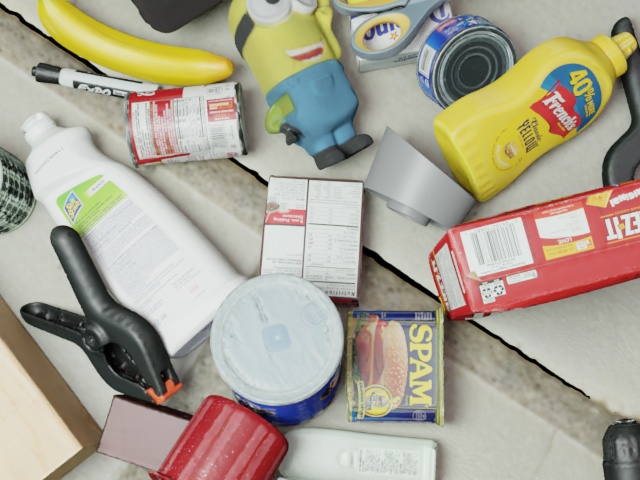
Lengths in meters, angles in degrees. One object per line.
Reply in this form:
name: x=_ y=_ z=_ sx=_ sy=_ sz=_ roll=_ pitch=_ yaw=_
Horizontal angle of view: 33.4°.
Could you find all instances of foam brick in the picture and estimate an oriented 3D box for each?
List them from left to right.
foam brick: x=-0.145 y=0.169 z=0.925 sx=0.078 sy=0.053 sz=0.051 roll=17 pitch=83 yaw=5

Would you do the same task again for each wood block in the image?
wood block: x=-0.288 y=0.122 z=0.920 sx=0.090 sy=0.091 sz=0.206 roll=-39 pitch=83 yaw=-2

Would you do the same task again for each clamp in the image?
clamp: x=-0.193 y=0.081 z=0.921 sx=0.171 sy=0.120 sz=0.039 roll=50 pitch=47 yaw=8
clamp: x=0.319 y=-0.084 z=0.947 sx=0.164 sy=0.036 sz=0.210 roll=15 pitch=80 yaw=7

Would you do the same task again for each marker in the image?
marker: x=-0.208 y=-0.146 z=0.988 sx=0.121 sy=0.020 sz=0.020 roll=12 pitch=83 yaw=4

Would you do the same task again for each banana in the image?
banana: x=-0.175 y=-0.176 z=0.967 sx=0.197 sy=0.070 sz=0.037 roll=22 pitch=70 yaw=-5

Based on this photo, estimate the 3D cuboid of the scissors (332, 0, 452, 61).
scissors: x=0.108 y=-0.200 z=0.919 sx=0.202 sy=0.016 sz=0.096 roll=0 pitch=69 yaw=13

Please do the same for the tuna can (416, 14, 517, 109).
tuna can: x=0.130 y=-0.154 z=0.943 sx=0.086 sy=0.034 sz=0.086 roll=-9 pitch=120 yaw=-17

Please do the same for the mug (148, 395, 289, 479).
mug: x=-0.073 y=0.187 z=0.872 sx=0.093 sy=0.117 sz=0.081 roll=12 pitch=61 yaw=42

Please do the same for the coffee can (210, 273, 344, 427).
coffee can: x=-0.032 y=0.094 z=0.879 sx=0.103 sy=0.140 sz=0.103 roll=0 pitch=73 yaw=1

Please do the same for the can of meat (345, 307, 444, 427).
can of meat: x=0.065 y=0.109 z=0.923 sx=0.084 sy=0.057 sz=0.102 roll=0 pitch=82 yaw=5

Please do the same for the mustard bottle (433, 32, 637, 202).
mustard bottle: x=0.195 y=-0.121 z=0.931 sx=0.191 sy=0.096 sz=0.058 roll=-35 pitch=42 yaw=-3

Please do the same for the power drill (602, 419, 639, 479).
power drill: x=0.198 y=0.248 z=0.897 sx=0.187 sy=0.057 sz=0.184 roll=-5 pitch=82 yaw=2

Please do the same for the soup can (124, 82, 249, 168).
soup can: x=-0.118 y=-0.103 z=0.954 sx=0.102 sy=0.068 sz=0.068 roll=-6 pitch=82 yaw=1

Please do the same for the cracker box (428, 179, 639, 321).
cracker box: x=0.180 y=0.014 z=0.851 sx=0.164 sy=0.213 sz=0.072 roll=-15 pitch=84 yaw=1

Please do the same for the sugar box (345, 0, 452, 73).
sugar box: x=0.064 y=-0.249 z=0.977 sx=0.093 sy=0.048 sz=0.176 roll=-11 pitch=81 yaw=1

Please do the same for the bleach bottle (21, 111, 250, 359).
bleach bottle: x=-0.173 y=-0.019 z=0.947 sx=0.102 sy=0.068 sz=0.251 roll=-41 pitch=81 yaw=2

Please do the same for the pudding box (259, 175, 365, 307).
pudding box: x=-0.006 y=0.001 z=0.945 sx=0.090 sy=0.039 sz=0.113 roll=4 pitch=78 yaw=1
